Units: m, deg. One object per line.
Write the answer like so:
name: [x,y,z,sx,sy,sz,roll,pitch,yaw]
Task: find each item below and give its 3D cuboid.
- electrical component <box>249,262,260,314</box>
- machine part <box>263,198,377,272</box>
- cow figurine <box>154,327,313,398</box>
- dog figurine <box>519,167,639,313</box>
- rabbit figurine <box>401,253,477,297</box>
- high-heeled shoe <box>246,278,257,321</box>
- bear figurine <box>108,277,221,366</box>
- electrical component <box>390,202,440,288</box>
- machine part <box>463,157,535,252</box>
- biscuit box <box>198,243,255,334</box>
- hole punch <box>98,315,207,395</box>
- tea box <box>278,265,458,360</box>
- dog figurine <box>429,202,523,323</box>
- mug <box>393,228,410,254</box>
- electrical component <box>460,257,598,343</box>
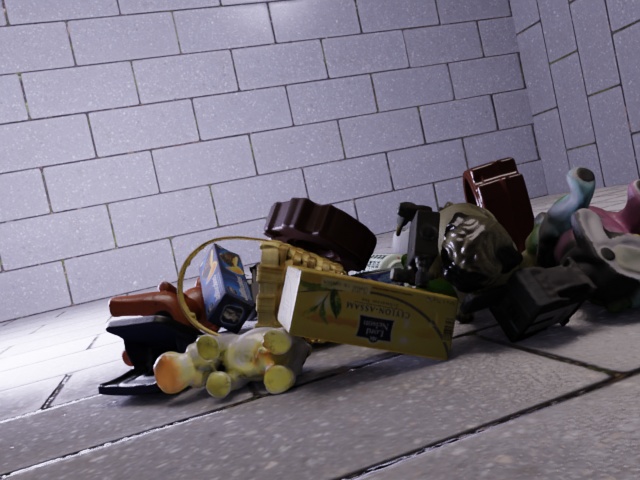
electrical component: [-0.060,0.088,0.929,0.115,0.058,0.134,-17,40,-1]
machine part: [-0.002,-0.003,0.851,0.179,0.056,0.179,17,-19,6]
cow figurine: [-0.097,0.133,0.608,0.167,0.068,0.098,-8,-2,14]
dog figurine: [0.312,0.025,0.653,0.108,0.191,0.219,5,-30,-2]
rabbit figurine: [0.207,0.053,0.817,0.159,0.121,0.170,-18,-19,25]
high-heeled shoe: [-0.076,0.099,1.051,0.145,0.086,0.249,-22,18,-38]
bear figurine: [-0.251,0.128,0.922,0.132,0.120,0.196,-16,0,4]
electrical component: [0.104,0.006,0.597,0.045,0.102,0.078,7,-12,5]
machine part: [0.332,-0.045,1.000,0.087,0.201,0.201,-14,2,10]
biscuit box: [-0.165,0.079,0.933,0.059,0.062,0.203,30,12,-26]
hole punch: [-0.202,0.154,0.677,0.142,0.092,0.115,-14,-28,28]
tea box: [0.047,0.075,0.572,0.170,0.068,0.098,10,-3,-9]
dog figurine: [0.171,-0.007,0.626,0.121,0.172,0.190,-34,-33,2]
mug: [0.199,0.027,1.116,0.110,0.107,0.081,-13,3,27]
electrical component: [0.207,0.064,0.543,0.119,0.048,0.074,-11,-38,-22]
